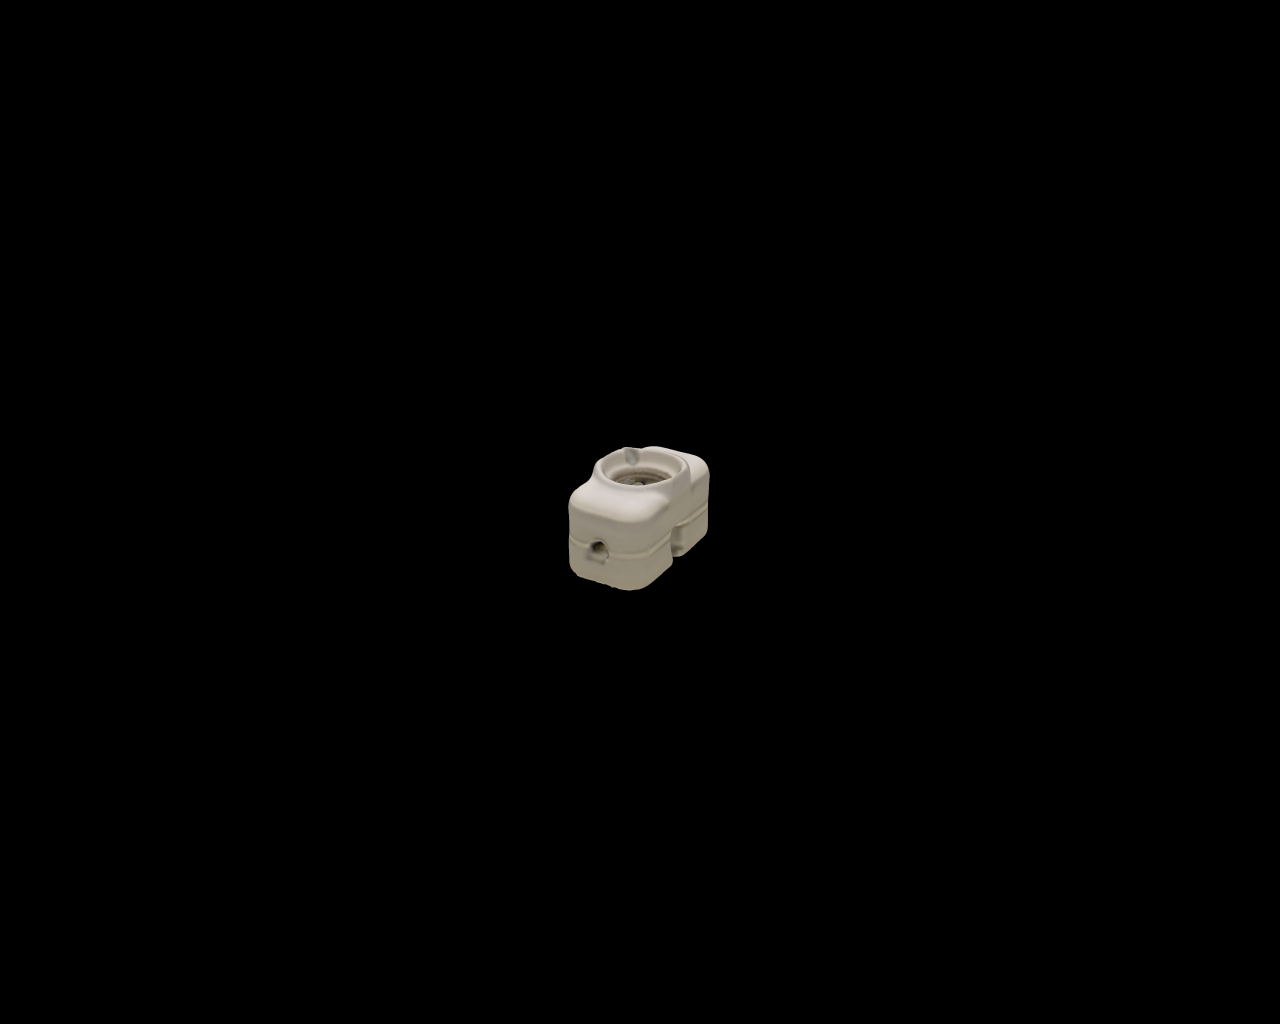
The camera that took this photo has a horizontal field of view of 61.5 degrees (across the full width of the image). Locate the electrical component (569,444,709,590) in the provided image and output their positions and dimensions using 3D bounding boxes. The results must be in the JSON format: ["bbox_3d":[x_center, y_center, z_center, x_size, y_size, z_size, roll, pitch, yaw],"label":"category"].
[{"bbox_3d":[0.001,-0.003,0.650,0.054,0.059,0.095,16,31,28],"label":"electrical component"}]
